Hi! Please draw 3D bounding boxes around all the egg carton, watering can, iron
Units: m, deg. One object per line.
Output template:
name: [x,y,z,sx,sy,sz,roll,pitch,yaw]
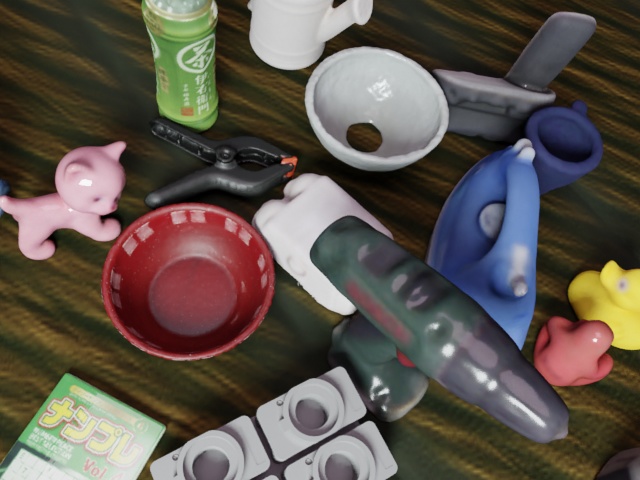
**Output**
egg carton: [0.006,0.002,0.602,0.150,0.069,0.107,42,65,11]
watering can: [-0.021,-0.303,0.675,0.173,0.194,0.101,11,63,-5]
iron: [0.192,-0.022,0.606,0.118,0.141,0.258,16,63,-2]

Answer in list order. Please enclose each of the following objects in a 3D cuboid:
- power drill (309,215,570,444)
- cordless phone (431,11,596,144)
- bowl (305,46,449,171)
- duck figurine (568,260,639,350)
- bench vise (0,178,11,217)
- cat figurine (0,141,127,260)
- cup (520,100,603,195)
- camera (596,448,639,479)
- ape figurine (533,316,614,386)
power drill: [0.078,0.091,0.494,0.076,0.208,0.229,-39,76,-24]
cordless phone: [0.220,-0.207,0.676,0.147,0.185,0.094,5,64,-7]
bowl: [0.062,-0.142,0.679,0.167,0.074,0.167,4,64,-8]
duck figurine: [0.334,0.066,0.620,0.078,0.086,0.104,-38,76,-24]
bench vise: [-0.402,-0.096,0.493,0.207,0.219,0.121,5,64,-7]
cat figurine: [-0.241,-0.045,0.554,0.128,0.117,0.067,-20,69,-18]
cup: [0.276,-0.107,0.688,0.091,0.095,0.118,30,63,5]
camera: [0.311,0.277,0.505,0.137,0.101,0.143,-33,74,-22]
ape figurine: [0.264,0.109,0.583,0.076,0.092,0.077,-24,71,-19]
